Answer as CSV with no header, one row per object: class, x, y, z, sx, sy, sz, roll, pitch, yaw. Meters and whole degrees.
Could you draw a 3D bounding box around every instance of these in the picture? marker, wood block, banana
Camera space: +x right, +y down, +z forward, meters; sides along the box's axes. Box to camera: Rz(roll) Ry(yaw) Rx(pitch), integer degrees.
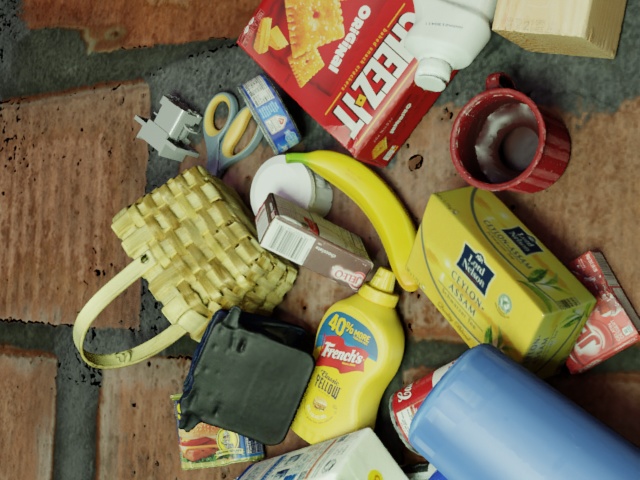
marker,0.073,0.234,1.063,0.121,0.020,0.020,-13,78,33
wood block,0.232,-0.277,0.960,0.090,0.090,0.206,13,92,34
banana,0.050,-0.031,1.082,0.069,0.037,0.198,-35,67,-20

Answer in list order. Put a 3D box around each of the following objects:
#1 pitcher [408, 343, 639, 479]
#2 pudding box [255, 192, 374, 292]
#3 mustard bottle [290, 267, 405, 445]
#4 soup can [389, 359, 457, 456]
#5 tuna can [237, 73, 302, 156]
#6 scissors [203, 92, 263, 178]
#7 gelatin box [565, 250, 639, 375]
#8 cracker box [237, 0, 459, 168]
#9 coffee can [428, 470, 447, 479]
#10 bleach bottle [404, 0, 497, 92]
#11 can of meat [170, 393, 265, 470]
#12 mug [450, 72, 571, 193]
pitcher,0.185,0.201,0.844,0.243,0.149,0.145,38,112,19
pudding box,-0.007,0.001,1.069,0.039,0.113,0.090,-59,14,12
mustard bottle,0.035,0.118,1.078,0.096,0.058,0.192,29,101,41
soup can,0.125,0.153,1.006,0.102,0.068,0.068,-33,68,27
tuna can,-0.054,-0.135,1.147,0.034,0.086,0.086,-30,66,-2
scissors,-0.134,-0.088,1.243,0.202,0.016,0.096,-48,60,22
gelatin box,0.238,0.066,0.957,0.073,0.030,0.089,-37,65,28
cracker box,0.031,-0.206,1.105,0.214,0.072,0.164,47,111,28
coffee can,0.126,0.262,0.966,0.103,0.102,0.140,49,117,28
bleach bottle,0.126,-0.255,0.998,0.103,0.068,0.250,8,70,25
can of meat,-0.112,0.205,1.174,0.102,0.057,0.084,-14,80,33
mug,0.177,-0.098,0.986,0.093,0.081,0.117,-19,75,32
